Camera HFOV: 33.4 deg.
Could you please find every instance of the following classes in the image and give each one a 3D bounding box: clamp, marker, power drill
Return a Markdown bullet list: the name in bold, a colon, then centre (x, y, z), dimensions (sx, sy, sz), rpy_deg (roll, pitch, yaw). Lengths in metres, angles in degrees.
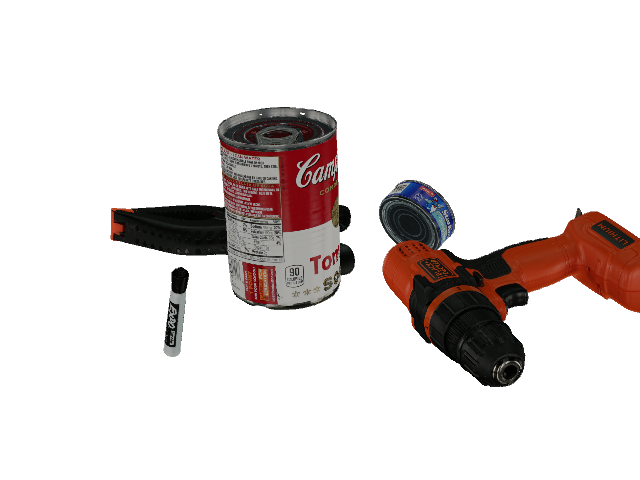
- **clamp**: centre (-0.068, -0.005, 0.880), dimensions (0.210, 0.036, 0.164), rpy_deg (2, 13, -7)
- **marker**: centre (-0.158, 0.078, 1.173), dimensions (0.020, 0.121, 0.020), rpy_deg (8, 37, -6)
- **power drill**: centre (0.159, 0.038, 0.802), dimensions (0.187, 0.057, 0.184), rpy_deg (-10, 28, -16)

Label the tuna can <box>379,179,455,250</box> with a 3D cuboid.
- **tuna can**: centre (0.110, -0.025, 1.227), dimensions (0.086, 0.086, 0.033), rpy_deg (0, 36, 48)

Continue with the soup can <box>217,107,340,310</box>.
- **soup can**: centre (-0.023, -0.019, 0.622), dimensions (0.068, 0.102, 0.068), rpy_deg (-2, 24, 1)
